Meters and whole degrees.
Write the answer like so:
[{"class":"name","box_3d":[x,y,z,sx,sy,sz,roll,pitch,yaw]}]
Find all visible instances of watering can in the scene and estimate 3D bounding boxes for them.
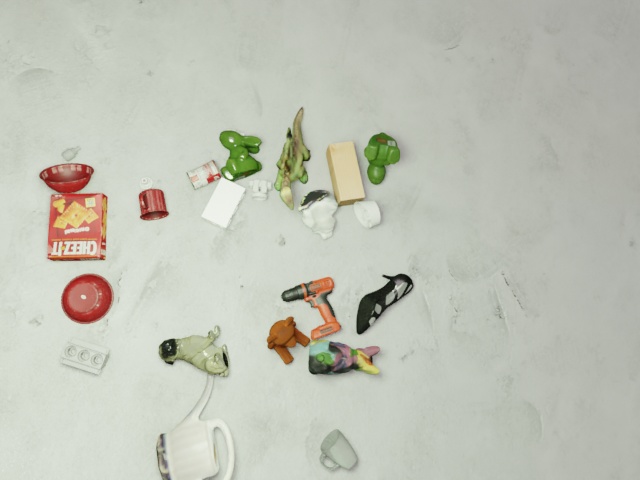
[{"class":"watering can","box_3d":[-0.384,0.594,1.559,0.225,0.102,0.353,-13,67,-10]}]

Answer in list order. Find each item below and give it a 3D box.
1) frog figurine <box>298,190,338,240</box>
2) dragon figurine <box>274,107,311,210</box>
[{"class":"frog figurine","box_3d":[0.005,-0.089,1.773,0.138,0.124,0.156,-37,121,-7]},{"class":"dragon figurine","box_3d":[-0.089,-0.297,1.727,0.122,0.240,0.414,4,79,-2]}]
